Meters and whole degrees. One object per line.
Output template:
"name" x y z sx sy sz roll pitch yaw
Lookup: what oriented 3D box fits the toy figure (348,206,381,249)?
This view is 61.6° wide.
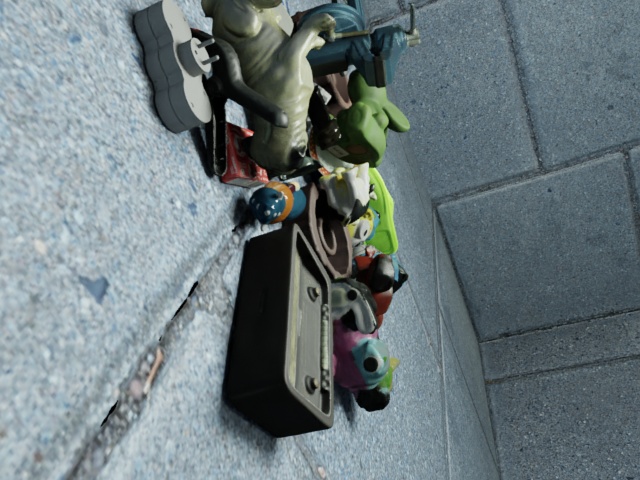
"toy figure" 0.063 -0.031 1.040 0.180 0.089 0.082 -35 136 -70

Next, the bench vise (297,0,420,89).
"bench vise" 0.054 -0.373 0.926 0.128 0.224 0.240 44 36 -59

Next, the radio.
"radio" -0.037 0.106 0.637 0.230 0.073 0.131 -88 155 -44

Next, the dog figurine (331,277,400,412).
"dog figurine" 0.060 0.166 0.837 0.219 0.109 0.191 45 31 -64

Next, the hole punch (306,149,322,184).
"hole punch" 0.037 -0.131 1.050 0.116 0.092 0.142 -19 96 -68

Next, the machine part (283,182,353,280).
"machine part" -0.002 -0.003 0.870 0.179 0.056 0.179 -17 90 -71

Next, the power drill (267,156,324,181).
"power drill" -0.060 -0.198 0.827 0.232 0.086 0.207 -30 107 -74

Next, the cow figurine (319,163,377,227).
"cow figurine" 0.058 -0.079 0.910 0.167 0.068 0.098 -36 112 -69

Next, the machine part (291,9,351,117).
"machine part" -0.007 -0.350 1.109 0.201 0.087 0.201 -9 83 -74

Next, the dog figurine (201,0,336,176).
"dog figurine" -0.080 -0.188 0.655 0.121 0.172 0.190 69 39 -89

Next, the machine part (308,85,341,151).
"machine part" 0.001 -0.196 0.860 0.139 0.039 0.084 -107 -178 -51

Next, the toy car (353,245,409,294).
"toy car" 0.094 0.061 1.054 0.161 0.109 0.103 23 29 -53

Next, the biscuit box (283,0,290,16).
"biscuit box" -0.103 -0.475 0.968 0.062 0.059 0.202 36 42 -63

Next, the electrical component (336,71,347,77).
"electrical component" 0.030 -0.353 1.044 0.063 0.021 0.093 -85 154 -47

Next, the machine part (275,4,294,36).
"machine part" -0.111 -0.378 0.835 0.243 0.079 0.079 40 38 -60

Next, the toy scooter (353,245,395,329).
"toy scooter" 0.079 0.083 0.921 0.135 0.075 0.183 -95 -160 -58

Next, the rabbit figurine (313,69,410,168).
"rabbit figurine" 0.088 -0.227 0.964 0.159 0.121 0.170 25 67 -33

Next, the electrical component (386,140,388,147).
"electrical component" 0.071 -0.205 1.135 0.114 0.134 0.058 40 37 -57

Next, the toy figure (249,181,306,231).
"toy figure" -0.060 -0.048 0.728 0.154 0.058 0.064 -22 117 -75
